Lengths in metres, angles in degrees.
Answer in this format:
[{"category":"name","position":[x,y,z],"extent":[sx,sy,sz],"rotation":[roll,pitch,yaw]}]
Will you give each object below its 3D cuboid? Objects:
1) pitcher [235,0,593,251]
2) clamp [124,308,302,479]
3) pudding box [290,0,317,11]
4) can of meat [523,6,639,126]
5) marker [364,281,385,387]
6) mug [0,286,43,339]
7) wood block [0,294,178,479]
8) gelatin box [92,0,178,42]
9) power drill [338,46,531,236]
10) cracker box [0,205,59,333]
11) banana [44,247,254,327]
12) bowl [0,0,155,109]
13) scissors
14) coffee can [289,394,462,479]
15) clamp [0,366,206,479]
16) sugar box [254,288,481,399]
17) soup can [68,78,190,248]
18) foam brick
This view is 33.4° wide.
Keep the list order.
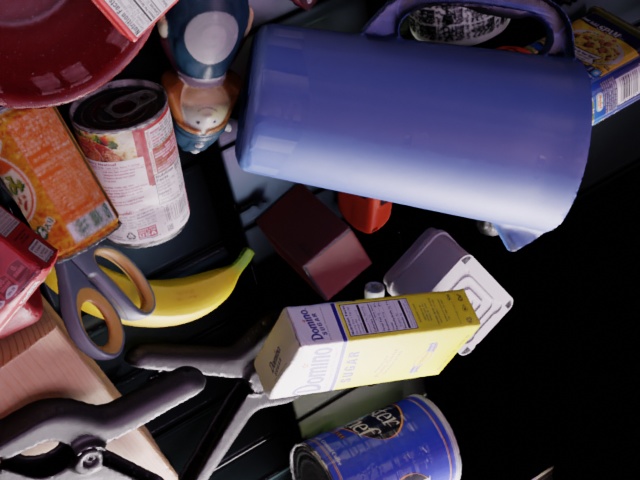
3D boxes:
[{"category":"pitcher","position":[0.066,-0.097,0.778],"extent":[0.242,0.149,0.145],"rotation":[8,148,-8]},{"category":"clamp","position":[-0.064,0.129,0.949],"extent":[0.209,0.036,0.164],"rotation":[-22,122,-26]},{"category":"pudding box","position":[-0.004,-0.232,0.743],"extent":[0.113,0.039,0.090],"rotation":[-48,137,3]},{"category":"can of meat","position":[0.236,-0.150,0.934],"extent":[0.083,0.102,0.057],"rotation":[-29,134,-14]},{"category":"marker","position":[0.050,0.093,1.026],"extent":[0.020,0.020,0.121],"rotation":[-19,129,-25]},{"category":"mug","position":[-0.243,0.022,0.709],"extent":[0.081,0.117,0.093],"rotation":[-25,175,-3]},{"category":"wood block","position":[-0.203,0.131,0.817],"extent":[0.090,0.090,0.206],"rotation":[-36,134,-10]},{"category":"gelatin box","position":[-0.106,-0.175,0.636],"extent":[0.089,0.030,0.073],"rotation":[-44,137,-2]},{"category":"power drill","position":[0.105,-0.067,0.929],"extent":[0.187,0.057,0.184],"rotation":[-19,125,-29]},{"category":"cracker box","position":[-0.287,0.008,0.611],"extent":[0.213,0.072,0.164],"rotation":[40,93,-12]},{"category":"banana","position":[-0.141,0.034,0.835],"extent":[0.197,0.037,0.069],"rotation":[3,94,-40]},{"category":"bowl","position":[-0.178,-0.164,0.651],"extent":[0.161,0.055,0.162],"rotation":[-19,129,-26]},{"category":"scissors","position":[-0.188,0.010,0.734],"extent":[0.016,0.096,0.201],"rotation":[-21,135,30]},{"category":"coffee can","position":[0.055,0.225,1.063],"extent":[0.140,0.103,0.103],"rotation":[-18,129,-25]},{"category":"clamp","position":[-0.161,0.138,0.761],"extent":[0.171,0.039,0.120],"rotation":[9,108,-40]},{"category":"sugar box","position":[0.040,0.089,0.916],"extent":[0.175,0.048,0.093],"rotation":[-7,147,-28]},{"category":"soup can","position":[-0.132,-0.053,0.754],"extent":[0.068,0.069,0.102],"rotation":[-24,132,-21]},{"category":"foam brick","position":[-0.006,0.001,0.879],"extent":[0.053,0.078,0.051],"rotation":[-40,137,-5]}]
